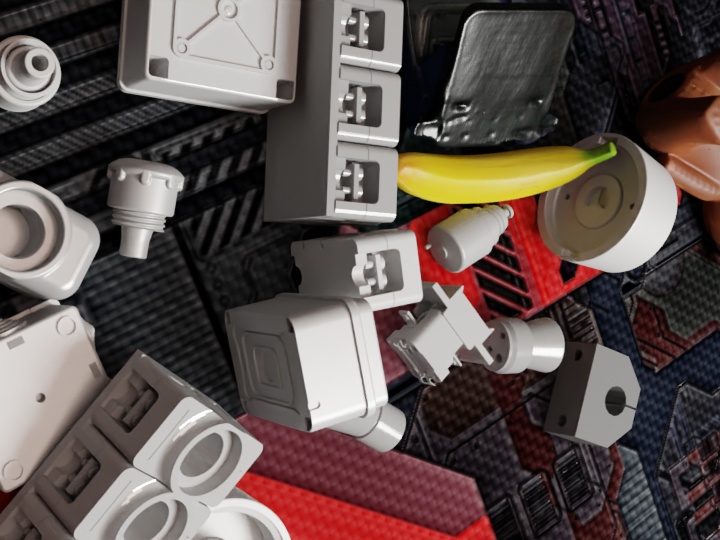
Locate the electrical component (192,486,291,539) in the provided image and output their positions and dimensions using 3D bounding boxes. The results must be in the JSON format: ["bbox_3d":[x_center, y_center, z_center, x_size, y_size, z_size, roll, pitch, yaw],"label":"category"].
[{"bbox_3d":[-0.094,0.196,0.705,0.108,0.060,0.108,0,90,-33],"label":"electrical component"}]

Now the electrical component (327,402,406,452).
[{"bbox_3d":[0.001,0.105,0.778,0.065,0.044,0.044,35,72,-33],"label":"electrical component"}]

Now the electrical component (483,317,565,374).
[{"bbox_3d":[0.128,0.060,0.856,0.055,0.045,0.045,2,89,-32],"label":"electrical component"}]

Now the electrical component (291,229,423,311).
[{"bbox_3d":[0.000,0.000,0.748,0.056,0.089,0.050,-10,95,-32],"label":"electrical component"}]

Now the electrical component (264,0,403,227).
[{"bbox_3d":[-0.016,-0.107,0.738,0.062,0.089,0.150,3,88,-32],"label":"electrical component"}]

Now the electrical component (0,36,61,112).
[{"bbox_3d":[-0.199,-0.118,0.639,0.043,0.062,0.043,0,90,-32],"label":"electrical component"}]

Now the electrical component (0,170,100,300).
[{"bbox_3d":[-0.207,-0.023,0.635,0.095,0.059,0.053,31,74,-28],"label":"electrical component"}]

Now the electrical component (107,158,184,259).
[{"bbox_3d":[-0.140,-0.039,0.687,0.048,0.048,0.062,9,92,-32],"label":"electrical component"}]

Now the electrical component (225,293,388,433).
[{"bbox_3d":[-0.037,0.058,0.711,0.057,0.113,0.078,-14,97,-29],"label":"electrical component"}]

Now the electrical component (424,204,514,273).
[{"bbox_3d":[0.088,-0.029,0.833,0.078,0.040,0.040,-31,106,-29],"label":"electrical component"}]

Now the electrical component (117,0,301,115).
[{"bbox_3d":[-0.098,-0.165,0.707,0.109,0.056,0.108,5,87,-32],"label":"electrical component"}]

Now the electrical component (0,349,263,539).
[{"bbox_3d":[-0.138,0.137,0.638,0.150,0.062,0.089,-51,142,-6],"label":"electrical component"}]

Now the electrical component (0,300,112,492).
[{"bbox_3d":[-0.199,0.075,0.647,0.100,0.048,0.099,-28,105,-30],"label":"electrical component"}]

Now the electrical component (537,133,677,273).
[{"bbox_3d":[0.205,-0.050,0.871,0.060,0.108,0.108,20,79,-37],"label":"electrical component"}]

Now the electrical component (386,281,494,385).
[{"bbox_3d":[0.058,0.049,0.814,0.064,0.042,0.081,-46,112,-21],"label":"electrical component"}]
